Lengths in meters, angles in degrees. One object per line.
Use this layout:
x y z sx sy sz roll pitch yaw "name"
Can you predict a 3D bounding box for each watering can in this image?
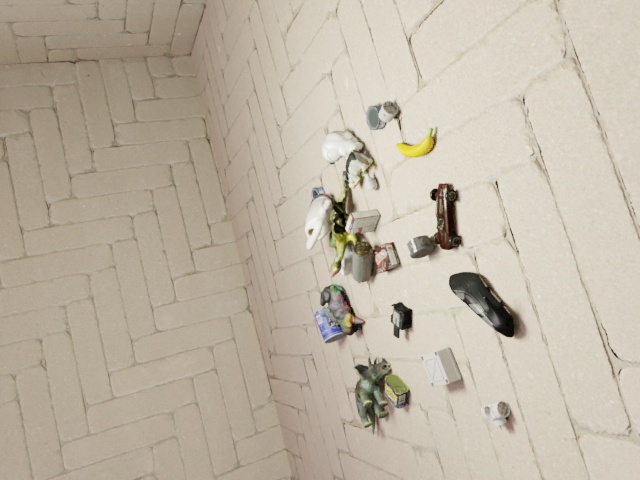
0.007 -0.108 2.149 0.104 0.230 0.339 17 -43 -6 "watering can"

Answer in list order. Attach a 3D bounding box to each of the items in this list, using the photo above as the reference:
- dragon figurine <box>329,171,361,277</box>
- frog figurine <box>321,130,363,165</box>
0.072 -0.052 2.091 0.122 0.418 0.238 9 -24 -16 "dragon figurine"
0.079 -0.351 1.944 0.138 0.121 0.160 -43 21 -13 "frog figurine"
